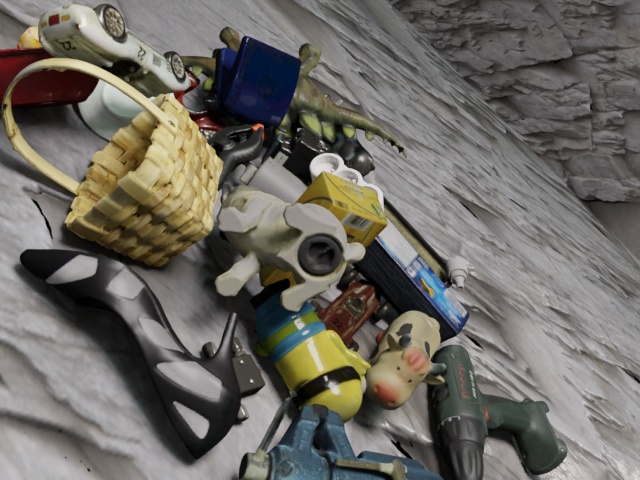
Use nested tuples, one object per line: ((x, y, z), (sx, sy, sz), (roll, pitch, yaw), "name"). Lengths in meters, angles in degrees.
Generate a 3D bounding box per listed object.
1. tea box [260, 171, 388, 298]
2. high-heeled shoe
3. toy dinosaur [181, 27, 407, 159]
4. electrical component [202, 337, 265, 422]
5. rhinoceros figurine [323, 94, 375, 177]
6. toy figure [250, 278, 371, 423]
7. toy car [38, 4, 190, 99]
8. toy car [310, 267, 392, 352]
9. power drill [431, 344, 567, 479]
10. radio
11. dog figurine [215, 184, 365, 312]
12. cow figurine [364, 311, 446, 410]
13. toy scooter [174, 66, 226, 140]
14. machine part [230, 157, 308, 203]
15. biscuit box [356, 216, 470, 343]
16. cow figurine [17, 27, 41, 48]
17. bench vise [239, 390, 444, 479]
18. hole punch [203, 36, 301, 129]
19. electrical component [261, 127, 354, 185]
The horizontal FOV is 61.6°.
((-0.001, -0.002, 0.726), (0.098, 0.169, 0.068), (19, 39, -35), "tea box")
((-0.189, 0.105, 0.516), (0.249, 0.086, 0.145), (19, 65, -4), "high-heeled shoe")
((-0.060, -0.253, 0.974), (0.471, 0.105, 0.198), (10, 65, -10), "toy dinosaur")
((-0.091, 0.150, 0.583), (0.063, 0.021, 0.094), (0, 50, -48), "electrical component")
((0.038, -0.202, 1.074), (0.073, 0.112, 0.190), (-11, 67, -50), "rhinoceros figurine")
((-0.021, 0.133, 0.627), (0.089, 0.082, 0.180), (-25, 75, -44), "toy figure")
((-0.226, -0.207, 0.618), (0.201, 0.074, 0.056), (17, 68, -70), "toy car")
((0.043, 0.100, 0.764), (0.089, 0.053, 0.202), (44, 32, 9), "toy car")
((0.245, 0.268, 0.761), (0.207, 0.086, 0.232), (20, 34, -18), "power drill")
((0.120, 0.018, 0.924), (0.229, 0.073, 0.131), (47, 32, 8), "radio")
((-0.043, -0.015, 0.642), (0.172, 0.121, 0.191), (14, 20, -8), "dog figurine")
((0.111, 0.153, 0.699), (0.085, 0.127, 0.195), (42, 29, 7), "cow figurine")
((-0.207, -0.229, 0.840), (0.183, 0.075, 0.135), (34, 66, -21), "toy scooter")
((-0.035, -0.050, 0.837), (0.243, 0.079, 0.079), (37, 32, -6), "machine part")
((0.133, 0.064, 0.808), (0.202, 0.063, 0.059), (50, 43, 0), "biscuit box")
((-0.345, -0.264, 0.778), (0.098, 0.068, 0.167), (47, 32, -2), "cow figurine")
((0.034, 0.266, 0.482), (0.223, 0.129, 0.241), (29, 25, -24), "bench vise")
((-0.097, -0.240, 0.830), (0.142, 0.092, 0.115), (10, 80, -42), "hole punch")
((-0.028, -0.115, 0.890), (0.134, 0.115, 0.058), (33, 30, -17), "electrical component")
